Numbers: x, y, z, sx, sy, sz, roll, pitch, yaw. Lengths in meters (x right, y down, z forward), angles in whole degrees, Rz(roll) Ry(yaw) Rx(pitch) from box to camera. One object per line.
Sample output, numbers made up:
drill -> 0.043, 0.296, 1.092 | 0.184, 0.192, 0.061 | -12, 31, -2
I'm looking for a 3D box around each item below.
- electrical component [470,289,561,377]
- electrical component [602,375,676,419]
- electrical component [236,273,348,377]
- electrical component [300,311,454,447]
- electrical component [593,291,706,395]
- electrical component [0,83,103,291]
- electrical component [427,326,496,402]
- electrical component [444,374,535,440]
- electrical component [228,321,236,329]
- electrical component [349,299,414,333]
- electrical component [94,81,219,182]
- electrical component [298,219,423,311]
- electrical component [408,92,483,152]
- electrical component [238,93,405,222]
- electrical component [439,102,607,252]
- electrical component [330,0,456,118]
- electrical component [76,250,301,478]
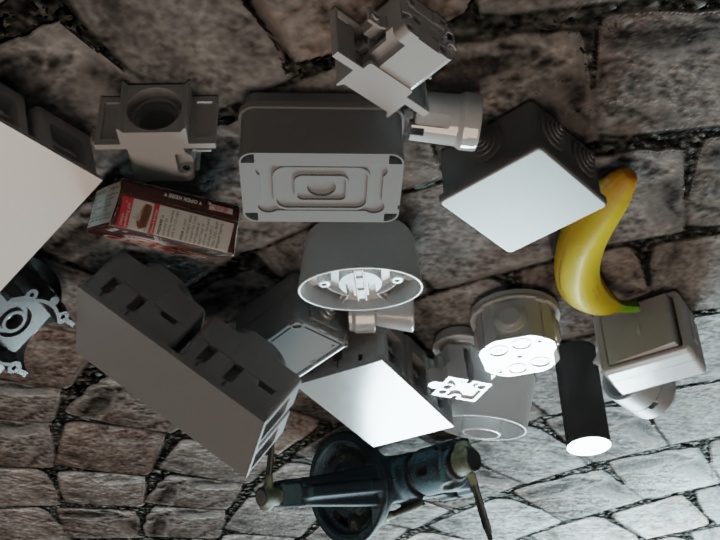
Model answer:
electrical component -> 0.139, 0.055, 0.956 | 0.080, 0.051, 0.080 | -1, 146, -1
electrical component -> 0.268, 0.110, 1.039 | 0.047, 0.055, 0.055 | 28, 136, -31
electrical component -> -0.055, 0.046, 0.931 | 0.062, 0.061, 0.096 | 28, 130, -35
electrical component -> 0.015, 0.101, 1.008 | 0.089, 0.061, 0.150 | -18, 142, 23
electrical component -> 0.252, 0.066, 0.966 | 0.096, 0.061, 0.061 | -20, 142, 25
electrical component -> -0.283, -0.041, 0.747 | 0.186, 0.060, 0.105 | -43, 131, 17
electrical component -> 0.092, 0.086, 0.994 | 0.066, 0.055, 0.048 | 11, 144, -18
electrical component -> 0.125, 0.134, 1.080 | 0.099, 0.064, 0.099 | 6, 157, 3
electrical component -> -0.114, 0.088, 1.001 | 0.079, 0.043, 0.077 | -17, 143, 22
electrical component -> 0.018, 0.032, 0.922 | 0.055, 0.045, 0.045 | -1, 146, 1
electrical component -> -0.137, -0.093, 0.737 | 0.081, 0.042, 0.063 | 0, 147, -1
electrical component -> 0.000, 0.000, 0.857 | 0.099, 0.064, 0.099 | -1, 146, -1
electrical component -> 0.058, -0.103, 0.732 | 0.046, 0.040, 0.040 | 6, 145, -2
electrical component -> -0.027, -0.078, 0.748 | 0.113, 0.057, 0.078 | 0, 146, -2
electrical component -> 0.116, -0.067, 0.778 | 0.100, 0.048, 0.100 | -28, 138, 33
electrical component -> 0.022, -0.137, 0.677 | 0.081, 0.042, 0.064 | 27, 135, -36
electrical component -> -0.144, 0.075, 0.895 | 0.186, 0.060, 0.105 | 35, 144, 10
